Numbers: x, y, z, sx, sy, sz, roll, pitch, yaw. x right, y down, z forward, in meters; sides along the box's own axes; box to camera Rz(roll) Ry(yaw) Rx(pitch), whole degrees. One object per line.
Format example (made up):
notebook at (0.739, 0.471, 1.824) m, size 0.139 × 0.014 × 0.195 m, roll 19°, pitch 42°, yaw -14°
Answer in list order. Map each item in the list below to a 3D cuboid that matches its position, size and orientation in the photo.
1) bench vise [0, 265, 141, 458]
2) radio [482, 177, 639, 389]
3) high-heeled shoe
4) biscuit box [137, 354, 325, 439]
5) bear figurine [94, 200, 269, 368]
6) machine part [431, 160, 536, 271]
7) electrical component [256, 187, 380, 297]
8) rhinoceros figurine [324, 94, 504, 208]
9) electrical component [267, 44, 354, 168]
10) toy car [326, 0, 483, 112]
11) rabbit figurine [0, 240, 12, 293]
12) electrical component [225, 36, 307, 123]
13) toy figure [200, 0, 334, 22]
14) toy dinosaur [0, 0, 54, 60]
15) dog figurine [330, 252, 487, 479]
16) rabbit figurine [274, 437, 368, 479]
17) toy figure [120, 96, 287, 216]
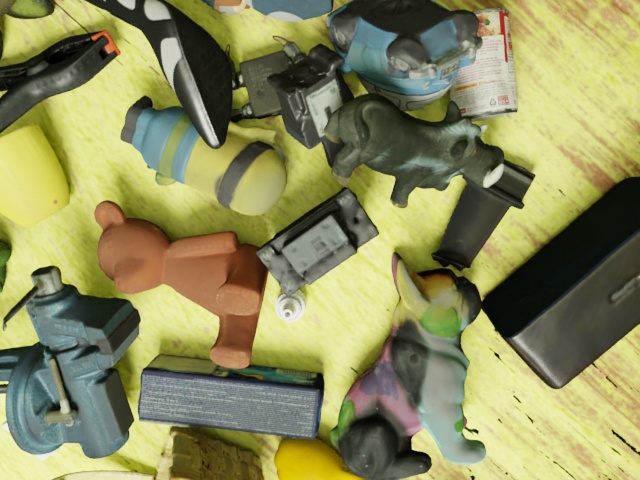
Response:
bench vise at (-0.307, 0.136, 0.565) m, size 0.241 × 0.129 × 0.223 m, roll -6°, pitch 122°, yaw 10°
radio at (0.280, 0.034, 0.547) m, size 0.229 × 0.131 × 0.073 m, roll -41°, pitch 94°, yaw 6°
high-heeled shoe at (-0.179, -0.194, 0.545) m, size 0.145 × 0.086 × 0.248 m, roll -16°, pitch 84°, yaw 24°
biscuit box at (-0.098, 0.178, 0.613) m, size 0.203 × 0.059 × 0.062 m, roll 7°, pitch 96°, yaw 2°
bear figurine at (-0.154, 0.039, 0.566) m, size 0.196 × 0.132 × 0.120 m, roll 13°, pitch 124°, yaw -6°
machine part at (0.175, -0.028, 0.591) m, size 0.084 × 0.039 × 0.139 m, roll 31°, pitch 95°, yaw -7°
electrical component at (-0.001, -0.002, 0.551) m, size 0.115 × 0.134 × 0.058 m, roll -37°, pitch 95°, yaw 4°
rhinoceros figurine at (0.094, -0.090, 0.519) m, size 0.190 × 0.073 × 0.112 m, roll 12°, pitch 143°, yaw -31°
electrical component at (0.001, -0.134, 0.568) m, size 0.075 × 0.119 × 0.048 m, roll -38°, pitch 51°, yaw -8°
toy car at (0.085, -0.184, 0.538) m, size 0.109 × 0.162 × 0.102 m, roll -31°, pitch 140°, yaw -14°
rabbit figurine at (-0.407, 0.052, 0.553) m, size 0.159 × 0.170 × 0.121 m, roll -21°, pitch 97°, yaw 5°
electrical component at (-0.059, -0.172, 0.577) m, size 0.102 × 0.045 × 0.078 m, roll -9°, pitch 95°, yaw 3°
toy figure at (-0.063, -0.259, 0.556) m, size 0.155 × 0.064 × 0.057 m, roll 3°, pitch 82°, yaw 6°
toy dinosaur at (-0.364, -0.224, 0.504) m, size 0.471 × 0.198 × 0.105 m, roll -33°, pitch 96°, yaw 5°
dog figurine at (0.088, 0.127, 0.581) m, size 0.192 × 0.108 × 0.219 m, roll -14°, pitch 92°, yaw 6°
rabbit figurine at (0.003, 0.305, 0.601) m, size 0.162 × 0.122 × 0.173 m, roll -16°, pitch 77°, yaw 10°
toy figure at (-0.121, -0.085, 0.567) m, size 0.180 × 0.082 × 0.089 m, roll 23°, pitch 53°, yaw -5°
